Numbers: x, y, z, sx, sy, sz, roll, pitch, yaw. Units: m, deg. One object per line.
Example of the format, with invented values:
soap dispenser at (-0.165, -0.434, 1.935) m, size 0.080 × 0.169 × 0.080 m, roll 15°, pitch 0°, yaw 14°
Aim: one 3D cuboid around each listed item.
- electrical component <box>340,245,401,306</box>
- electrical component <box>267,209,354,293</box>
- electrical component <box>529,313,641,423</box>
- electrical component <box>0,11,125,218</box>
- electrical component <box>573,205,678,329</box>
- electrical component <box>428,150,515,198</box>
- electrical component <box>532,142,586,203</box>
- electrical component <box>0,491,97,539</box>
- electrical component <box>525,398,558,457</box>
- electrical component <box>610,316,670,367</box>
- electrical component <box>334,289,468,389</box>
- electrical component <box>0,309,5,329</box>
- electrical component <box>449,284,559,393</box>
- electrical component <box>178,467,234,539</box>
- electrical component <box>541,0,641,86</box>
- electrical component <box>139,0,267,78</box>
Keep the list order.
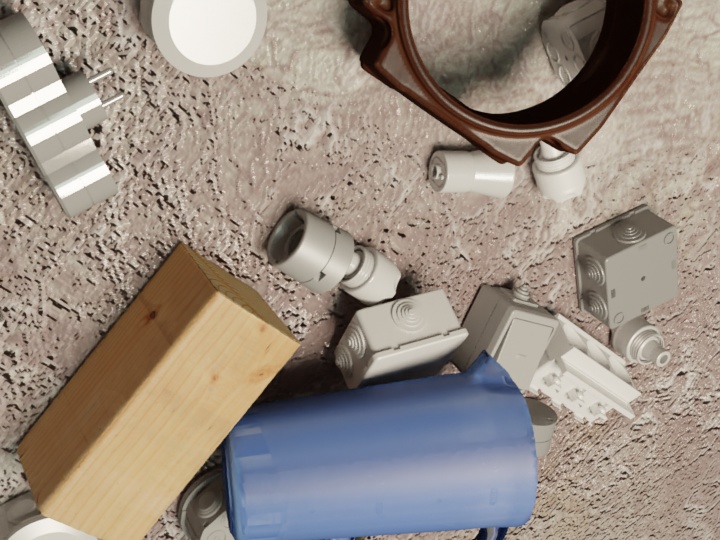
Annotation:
electrical component at (0.000, 0.000, 0.885) m, size 0.062 × 0.043 × 0.043 m, roll 34°, pitch 96°, yaw -36°
electrical component at (-0.040, -0.016, 0.847) m, size 0.047 × 0.055 × 0.055 m, roll 30°, pitch 99°, yaw -34°
electrical component at (0.209, 0.099, 1.045) m, size 0.063 × 0.078 × 0.121 m, roll -39°, pitch 132°, yaw 22°
electrical component at (-0.192, -0.107, 0.710) m, size 0.074 × 0.052 × 0.138 m, roll -31°, pitch 127°, yaw -13°
electrical component at (0.256, -0.002, 1.028) m, size 0.100 × 0.048 × 0.099 m, roll -24°, pitch 125°, yaw -17°
electrical component at (0.090, -0.082, 0.895) m, size 0.065 × 0.044 × 0.044 m, roll -2°, pitch 116°, yaw -24°
electrical component at (0.170, -0.093, 0.932) m, size 0.043 × 0.043 × 0.062 m, roll -32°, pitch 125°, yaw -11°
electrical component at (-0.253, 0.217, 0.853) m, size 0.080 × 0.051 × 0.080 m, roll -14°, pitch 121°, yaw -23°
electrical component at (0.130, 0.141, 1.031) m, size 0.138 × 0.052 × 0.073 m, roll -2°, pitch 116°, yaw -29°
electrical component at (0.284, 0.074, 1.077) m, size 0.043 × 0.062 × 0.043 m, roll -14°, pitch 122°, yaw -23°
electrical component at (0.032, 0.062, 0.912) m, size 0.100 × 0.048 × 0.099 m, roll -14°, pitch 156°, yaw -23°
electrical component at (-0.287, 0.031, 0.705) m, size 0.099 × 0.099 × 0.064 m, roll 32°, pitch 91°, yaw -38°
electrical component at (0.135, 0.060, 0.984) m, size 0.062 × 0.061 × 0.096 m, roll 14°, pitch 108°, yaw -35°
electrical component at (-0.113, 0.215, 0.932) m, size 0.080 × 0.051 × 0.080 m, roll -14°, pitch 122°, yaw -23°
electrical component at (0.188, -0.182, 0.872) m, size 0.051 × 0.080 × 0.080 m, roll -28°, pitch 126°, yaw -7°
electrical component at (-0.107, -0.174, 0.723) m, size 0.080 × 0.051 × 0.080 m, roll -14°, pitch 121°, yaw -23°
